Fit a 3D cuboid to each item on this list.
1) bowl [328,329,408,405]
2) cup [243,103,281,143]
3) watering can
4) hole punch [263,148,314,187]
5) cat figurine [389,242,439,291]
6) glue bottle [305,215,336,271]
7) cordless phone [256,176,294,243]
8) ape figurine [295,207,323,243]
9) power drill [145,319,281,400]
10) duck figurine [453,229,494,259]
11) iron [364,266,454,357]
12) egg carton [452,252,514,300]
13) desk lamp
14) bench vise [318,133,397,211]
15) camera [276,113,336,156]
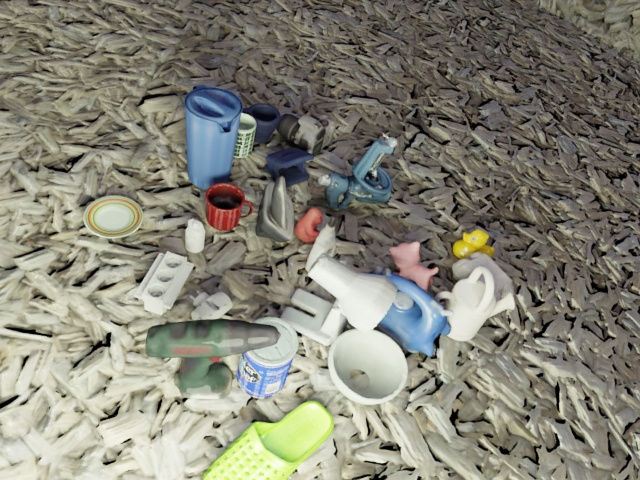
[{"bbox_3d":[0.091,0.269,1.172,0.167,0.075,0.167,8,48,-9],"label":"bowl"},{"bbox_3d":[-0.174,-0.321,1.598,0.118,0.095,0.091,9,48,-8],"label":"cup"},{"bbox_3d":[0.348,0.133,1.283,0.173,0.194,0.100,-10,53,-23],"label":"watering can"},{"bbox_3d":[-0.085,-0.208,1.528,0.109,0.091,0.101,-24,60,-31],"label":"hole punch"},{"bbox_3d":[0.222,0.056,1.366,0.127,0.118,0.067,30,49,11],"label":"cat figurine"},{"bbox_3d":[0.012,0.005,1.314,0.037,0.173,0.078,34,50,15],"label":"glue bottle"},{"bbox_3d":[-0.095,-0.099,1.366,0.094,0.185,0.147,6,49,-11],"label":"cordless phone"},{"bbox_3d":[-0.018,-0.041,1.400,0.076,0.092,0.078,11,48,-6],"label":"ape figurine"},{"bbox_3d":[-0.198,0.212,1.048,0.230,0.208,0.075,5,49,-12],"label":"power drill"},{"bbox_3d":[0.406,0.011,1.480,0.104,0.086,0.077,15,47,-3],"label":"duck figurine"},{"bbox_3d":[0.177,0.132,1.271,0.258,0.141,0.119,36,50,16],"label":"iron"},{"bbox_3d":[0.400,0.100,1.412,0.107,0.069,0.150,-22,59,-31],"label":"egg carton"},{"bbox_3d":[0.037,0.127,1.187,0.203,0.213,0.118,24,48,6],"label":"desk lamp"},{"bbox_3d":[0.110,-0.165,1.458,0.208,0.220,0.121,-20,58,-30],"label":"bench vise"},{"bbox_3d":[-0.044,-0.318,1.629,0.136,0.101,0.143,33,49,13],"label":"camera"}]
